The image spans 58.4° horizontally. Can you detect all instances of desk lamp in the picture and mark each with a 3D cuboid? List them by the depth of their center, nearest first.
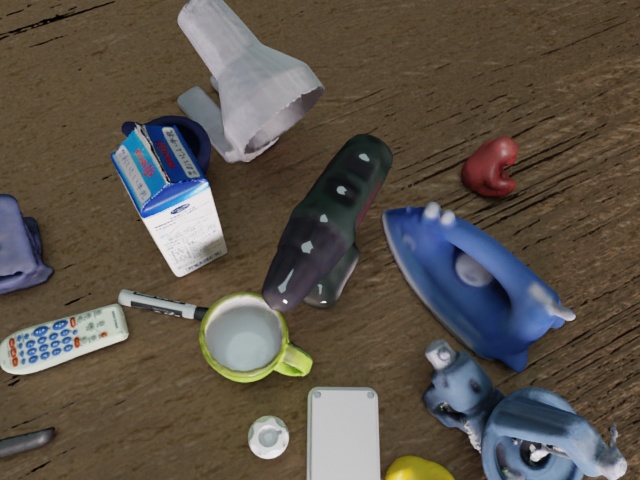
[{"bbox_3d":[-0.098,-0.181,0.698,0.118,0.213,0.203,-39,76,-17],"label":"desk lamp"}]

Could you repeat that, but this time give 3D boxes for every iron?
[{"bbox_3d":[0.177,0.028,0.675,0.258,0.141,0.119,43,72,12],"label":"iron"}]

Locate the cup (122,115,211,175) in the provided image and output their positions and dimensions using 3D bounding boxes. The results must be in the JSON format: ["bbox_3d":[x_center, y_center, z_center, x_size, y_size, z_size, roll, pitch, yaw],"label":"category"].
[{"bbox_3d":[-0.191,-0.101,0.724,0.117,0.095,0.092,26,69,6],"label":"cup"}]

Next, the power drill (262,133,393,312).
[{"bbox_3d":[0.006,0.002,0.637,0.075,0.208,0.230,26,69,7],"label":"power drill"}]

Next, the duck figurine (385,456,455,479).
[{"bbox_3d":[0.118,0.275,0.604,0.104,0.086,0.077,42,72,12],"label":"duck figurine"}]

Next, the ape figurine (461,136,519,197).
[{"bbox_3d":[0.232,-0.103,0.757,0.076,0.092,0.078,6,68,-2],"label":"ape figurine"}]

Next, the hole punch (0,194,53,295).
[{"bbox_3d":[-0.386,0.010,0.668,0.109,0.091,0.101,-16,71,-10],"label":"hole punch"}]

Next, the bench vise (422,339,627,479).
[{"bbox_3d":[0.188,0.189,0.571,0.207,0.220,0.121,29,69,7],"label":"bench vise"}]
